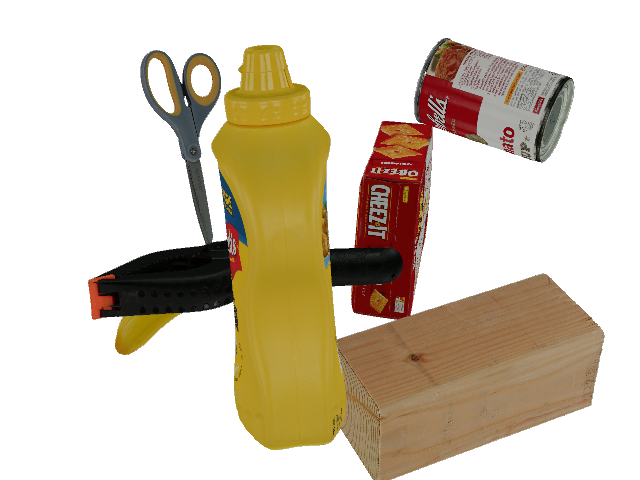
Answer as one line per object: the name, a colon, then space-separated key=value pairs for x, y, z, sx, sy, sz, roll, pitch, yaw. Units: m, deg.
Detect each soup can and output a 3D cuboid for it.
soup can: x=0.131 y=-0.106 z=0.805 sx=0.102 sy=0.068 sz=0.068 roll=22 pitch=8 yaw=22

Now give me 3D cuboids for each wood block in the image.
wood block: x=0.120 y=0.111 z=0.891 sx=0.205 sy=0.090 sz=0.091 roll=-16 pitch=39 yaw=-18

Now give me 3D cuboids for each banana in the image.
banana: x=-0.120 y=0.056 z=1.003 sx=0.198 sy=0.069 sz=0.037 roll=-18 pitch=23 yaw=16

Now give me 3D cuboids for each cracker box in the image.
cracker box: x=0.084 y=-0.030 z=1.225 sx=0.072 sy=0.164 sz=0.213 roll=6 pitch=23 yaw=8

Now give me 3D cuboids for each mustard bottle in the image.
mustard bottle: x=-0.021 y=0.000 z=0.531 sx=0.058 sy=0.192 sz=0.096 roll=-5 pitch=20 yaw=-4

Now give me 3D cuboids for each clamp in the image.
clamp: x=-0.058 y=0.021 z=0.752 sx=0.209 sy=0.036 sz=0.165 roll=-15 pitch=17 yaw=-38

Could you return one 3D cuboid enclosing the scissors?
scissors: x=-0.121 y=-0.105 z=1.099 sx=0.096 sy=0.202 sz=0.016 roll=-31 pitch=14 yaw=-31
